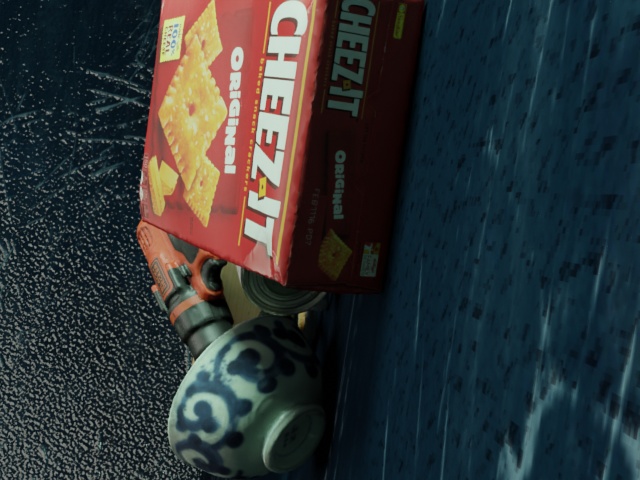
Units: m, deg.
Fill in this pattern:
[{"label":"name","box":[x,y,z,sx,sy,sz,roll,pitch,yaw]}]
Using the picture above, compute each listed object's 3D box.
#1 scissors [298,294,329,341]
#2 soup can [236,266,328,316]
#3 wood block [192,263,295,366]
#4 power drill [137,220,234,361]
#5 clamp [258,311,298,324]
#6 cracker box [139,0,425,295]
[{"label":"scissors","box":[-0.006,0.001,0.871,0.201,0.016,0.096,-92,12,-56]},{"label":"soup can","box":[-0.031,0.001,0.769,0.102,0.068,0.068,-113,29,-60]},{"label":"wood block","box":[-0.068,0.039,1.034,0.090,0.090,0.206,-104,22,-72]},{"label":"power drill","box":[-0.084,0.012,0.910,0.188,0.057,0.184,-52,58,40]},{"label":"clamp","box":[-0.035,0.092,0.848,0.171,0.039,0.120,93,175,-62]},{"label":"cracker box","box":[-0.036,-0.070,0.644,0.214,0.072,0.164,20,105,58]}]
